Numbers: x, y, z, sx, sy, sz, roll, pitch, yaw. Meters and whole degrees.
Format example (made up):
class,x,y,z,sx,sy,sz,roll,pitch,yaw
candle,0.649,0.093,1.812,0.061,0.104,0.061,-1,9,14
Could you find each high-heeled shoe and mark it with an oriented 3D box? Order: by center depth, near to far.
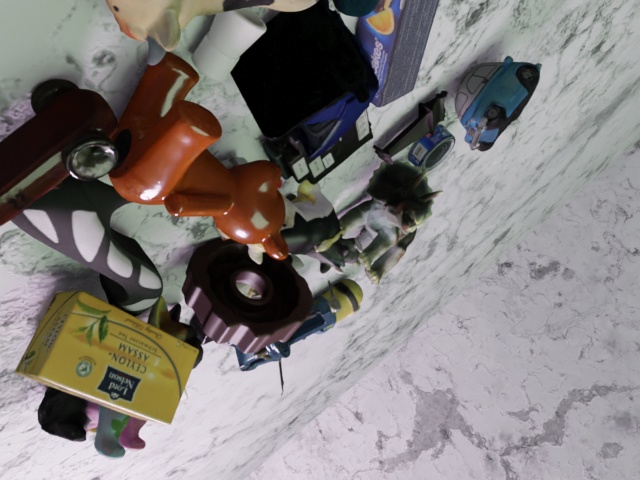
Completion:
class,x,y,z,sx,sy,sz,roll,pitch,yaw
high-heeled shoe,-0.242,0.027,0.549,0.145,0.086,0.248,-15,144,-38

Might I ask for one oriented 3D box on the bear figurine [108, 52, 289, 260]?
class,x,y,z,sx,sy,sz,roll,pitch,yaw
bear figurine,-0.090,-0.063,0.509,0.195,0.120,0.132,20,124,-41

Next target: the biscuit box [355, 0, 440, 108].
class,x,y,z,sx,sy,sz,roll,pitch,yaw
biscuit box,0.082,-0.239,0.586,0.063,0.059,0.202,-33,157,-22

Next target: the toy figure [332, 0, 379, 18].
class,x,y,z,sx,sy,sz,roll,pitch,yaw
toy figure,0.036,-0.271,0.463,0.154,0.058,0.064,91,14,-60

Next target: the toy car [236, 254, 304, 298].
class,x,y,z,sx,sy,sz,roll,pitch,yaw
toy car,-0.112,0.068,0.861,0.202,0.056,0.073,-18,149,-44

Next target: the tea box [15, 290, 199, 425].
class,x,y,z,sx,sy,sz,roll,pitch,yaw
tea box,-0.233,0.136,0.609,0.169,0.068,0.098,39,56,-40

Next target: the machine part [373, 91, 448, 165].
class,x,y,z,sx,sy,sz,roll,pitch,yaw
machine part,0.147,-0.173,0.850,0.139,0.039,0.084,-39,164,-7

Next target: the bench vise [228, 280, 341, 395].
class,x,y,z,sx,sy,sz,roll,pitch,yaw
bench vise,-0.065,0.178,1.035,0.241,0.129,0.223,-24,140,7

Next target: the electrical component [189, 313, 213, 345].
class,x,y,z,sx,sy,sz,roll,pitch,yaw
electrical component,-0.178,0.139,0.901,0.075,0.048,0.119,-17,147,-43

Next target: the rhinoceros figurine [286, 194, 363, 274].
class,x,y,z,sx,sy,sz,roll,pitch,yaw
rhinoceros figurine,-0.002,-0.003,0.835,0.073,0.112,0.190,-49,149,14

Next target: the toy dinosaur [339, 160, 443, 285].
class,x,y,z,sx,sy,sz,roll,pitch,yaw
toy dinosaur,0.133,-0.024,1.018,0.192,0.131,0.404,-39,164,-2

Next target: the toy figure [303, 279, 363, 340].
class,x,y,z,sx,sy,sz,roll,pitch,yaw
toy figure,0.022,0.154,1.210,0.180,0.082,0.089,-24,155,-30

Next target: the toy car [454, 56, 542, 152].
class,x,y,z,sx,sy,sz,roll,pitch,yaw
toy car,0.270,-0.225,0.859,0.161,0.103,0.109,-46,162,-14

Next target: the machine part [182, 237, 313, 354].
class,x,y,z,sx,sy,sz,roll,pitch,yaw
machine part,-0.100,0.071,0.741,0.179,0.179,0.056,-16,151,-46

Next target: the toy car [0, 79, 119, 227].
class,x,y,z,sx,sy,sz,roll,pitch,yaw
toy car,-0.239,-0.039,0.405,0.202,0.089,0.053,-40,154,-4

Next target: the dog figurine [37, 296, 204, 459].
class,x,y,z,sx,sy,sz,roll,pitch,yaw
dog figurine,-0.274,0.181,0.765,0.108,0.192,0.219,66,42,-71

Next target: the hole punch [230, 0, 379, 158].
class,x,y,z,sx,sy,sz,roll,pitch,yaw
hole punch,-0.009,-0.154,0.518,0.116,0.142,0.092,-32,159,17

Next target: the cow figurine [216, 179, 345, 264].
class,x,y,z,sx,sy,sz,roll,pitch,yaw
cow figurine,-0.046,-0.014,0.674,0.167,0.098,0.068,-21,157,-44

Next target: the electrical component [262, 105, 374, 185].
class,x,y,z,sx,sy,sz,roll,pitch,yaw
electrical component,-0.003,-0.132,0.657,0.134,0.058,0.114,-38,156,-7

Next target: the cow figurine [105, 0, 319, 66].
class,x,y,z,sx,sy,sz,roll,pitch,yaw
cow figurine,-0.074,-0.199,0.382,0.195,0.086,0.127,-19,142,-38
